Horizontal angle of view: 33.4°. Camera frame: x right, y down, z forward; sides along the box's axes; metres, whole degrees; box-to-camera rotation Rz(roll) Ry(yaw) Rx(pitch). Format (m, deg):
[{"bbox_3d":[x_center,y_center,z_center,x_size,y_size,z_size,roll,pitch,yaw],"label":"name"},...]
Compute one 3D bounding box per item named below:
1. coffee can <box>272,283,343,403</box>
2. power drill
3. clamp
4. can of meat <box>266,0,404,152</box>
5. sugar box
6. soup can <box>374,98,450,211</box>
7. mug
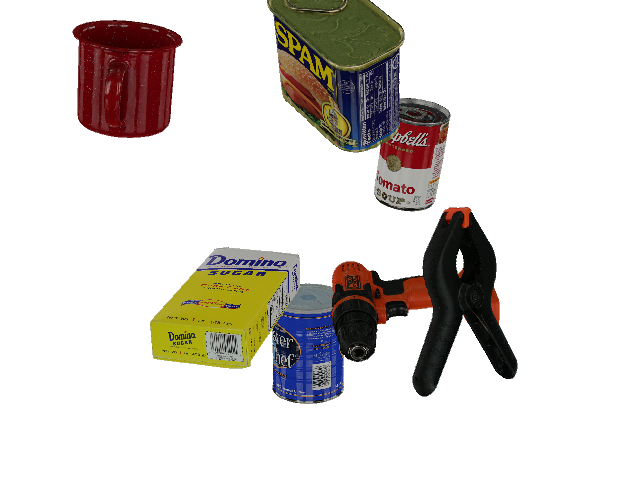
[{"bbox_3d":[-0.017,0.143,1.496,0.103,0.140,0.103,0,18,0],"label":"coffee can"},{"bbox_3d":[0.105,0.077,1.218,0.187,0.057,0.184,-1,28,-1],"label":"power drill"},{"bbox_3d":[0.121,0.058,0.968,0.120,0.171,0.039,-16,7,-41],"label":"clamp"},{"bbox_3d":[0.011,-0.120,0.730,0.057,0.084,0.102,-30,54,-19],"label":"can of meat"},{"bbox_3d":[-0.086,0.059,1.021,0.093,0.048,0.176,5,26,13],"label":"sugar box"},{"bbox_3d":[0.095,-0.091,1.126,0.068,0.102,0.068,5,29,-3],"label":"soup can"},{"bbox_3d":[-0.169,-0.135,0.920,0.093,0.081,0.117,5,25,-5],"label":"mug"}]
